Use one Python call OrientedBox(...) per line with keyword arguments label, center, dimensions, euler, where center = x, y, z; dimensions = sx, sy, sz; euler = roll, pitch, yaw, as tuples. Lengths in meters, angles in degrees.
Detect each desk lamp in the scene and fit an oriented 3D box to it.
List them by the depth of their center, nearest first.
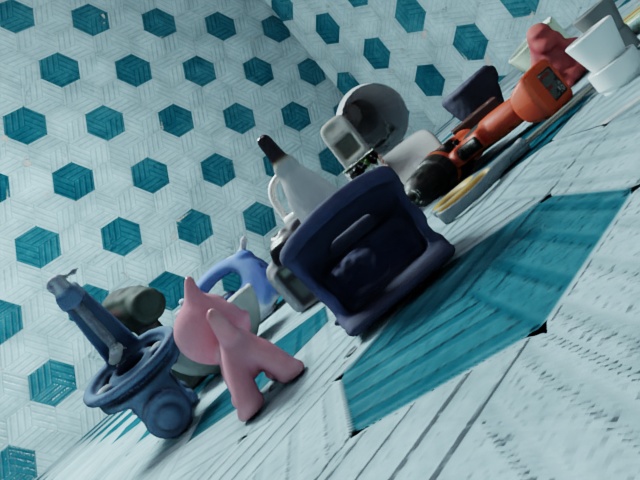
OrientedBox(label="desk lamp", center=(0.112, -0.176, 1.045), dimensions=(0.118, 0.213, 0.203), euler=(-40, 3, -2))

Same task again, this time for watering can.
OrientedBox(label="watering can", center=(-0.023, -0.053, 1.116), dimensions=(0.101, 0.194, 0.172), euler=(-41, 3, -18))

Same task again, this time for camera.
OrientedBox(label="camera", center=(0.007, 0.003, 0.754), dimensions=(0.143, 0.101, 0.137), euler=(-39, 3, 32))

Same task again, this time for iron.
OrientedBox(label="iron", center=(-0.182, 0.119, 1.063), dimensions=(0.258, 0.141, 0.118), euler=(-40, 3, 2))

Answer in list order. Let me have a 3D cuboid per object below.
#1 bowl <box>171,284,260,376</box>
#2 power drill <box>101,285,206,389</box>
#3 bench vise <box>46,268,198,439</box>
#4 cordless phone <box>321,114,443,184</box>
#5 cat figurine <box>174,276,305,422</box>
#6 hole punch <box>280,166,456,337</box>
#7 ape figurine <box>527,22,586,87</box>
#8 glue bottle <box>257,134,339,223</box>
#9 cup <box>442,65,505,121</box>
OrientedBox(label="bowl", center=(-0.143, 0.143, 0.826), dimensions=(0.167, 0.075, 0.167), euler=(-40, 3, 3))
OrientedBox(label="power drill", center=(-0.278, 0.163, 0.946), dimensions=(0.076, 0.208, 0.229), euler=(-42, 3, -35))
OrientedBox(label="bench vise", center=(-0.242, 0.140, 0.675), dimensions=(0.122, 0.220, 0.207), euler=(-42, 3, -35))
OrientedBox(label="cordless phone", center=(0.099, -0.138, 0.887), dimensions=(0.147, 0.185, 0.094), euler=(-40, 3, 10))
OrientedBox(label="cat figurine", center=(-0.083, 0.082, 0.483), dimensions=(0.067, 0.118, 0.127), euler=(-41, 3, -18))
OrientedBox(label="hole punch", center=(0.030, 0.007, 0.432), dimensions=(0.108, 0.091, 0.101), euler=(-40, 3, 1))
OrientedBox(label="ape figurine", center=(0.305, -0.244, 0.753), dimensions=(0.077, 0.092, 0.076), euler=(-39, 3, 18))
OrientedBox(label="glue bottle", center=(0.001, -0.027, 0.524), dimensions=(0.037, 0.173, 0.078), euler=(-41, 3, -24))
OrientedBox(label="cup", center=(0.263, -0.219, 0.909), dimensions=(0.118, 0.095, 0.091), euler=(-41, 3, -26))
